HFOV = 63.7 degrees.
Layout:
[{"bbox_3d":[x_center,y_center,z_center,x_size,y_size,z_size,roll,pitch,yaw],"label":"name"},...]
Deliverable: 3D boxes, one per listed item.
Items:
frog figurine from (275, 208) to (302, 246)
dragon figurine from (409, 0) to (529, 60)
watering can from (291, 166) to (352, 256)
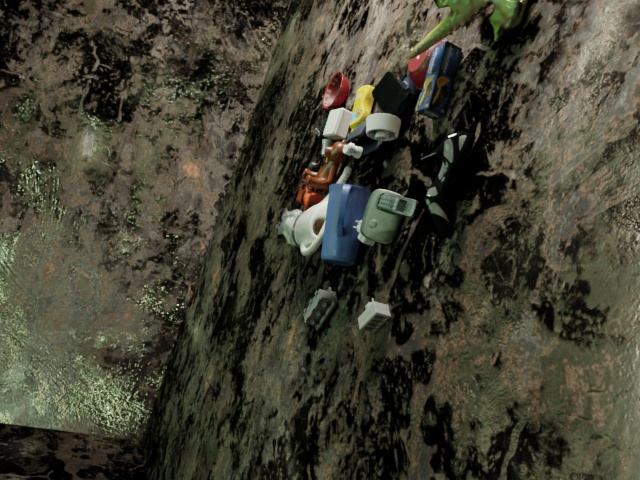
[{"bbox_3d":[-0.085,-0.041,2.008,0.161,0.137,0.122,32,6,30],"label":"frog figurine"},{"bbox_3d":[0.404,-0.577,1.285,0.121,0.404,0.248,21,29,-34],"label":"dragon figurine"},{"bbox_3d":[0.006,-0.092,1.825,0.103,0.353,0.222,32,-22,-20],"label":"watering can"}]
